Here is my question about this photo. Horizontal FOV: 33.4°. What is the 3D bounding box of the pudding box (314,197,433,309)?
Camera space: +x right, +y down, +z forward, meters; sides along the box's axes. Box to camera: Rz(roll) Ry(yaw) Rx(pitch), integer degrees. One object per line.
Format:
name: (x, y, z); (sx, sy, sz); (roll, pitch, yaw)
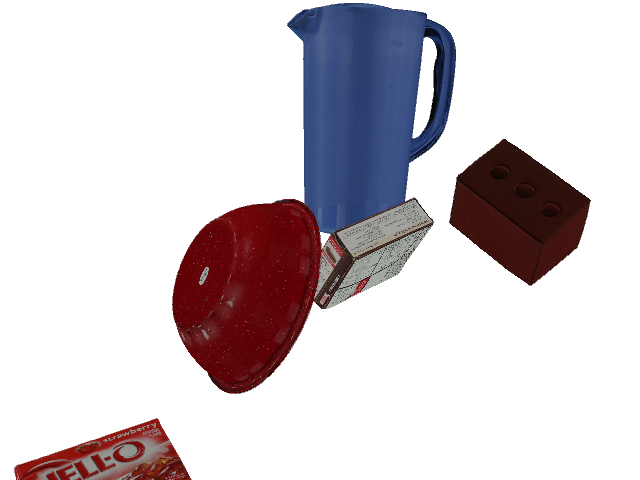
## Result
pudding box: (0.046, 0.013, 1.031); (0.113, 0.039, 0.090); (-25, -23, -37)

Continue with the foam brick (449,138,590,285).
foam brick: (0.135, -0.019, 0.728); (0.053, 0.051, 0.078); (-38, 63, -26)

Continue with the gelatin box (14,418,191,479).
gelatin box: (-0.121, 0.142, 0.603); (0.089, 0.030, 0.073); (-16, 28, -20)

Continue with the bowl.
bowl: (-0.068, 0.034, 0.827); (0.055, 0.162, 0.162); (23, -12, -30)

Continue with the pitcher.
pitcher: (0.052, -0.131, 1.152); (0.149, 0.243, 0.144); (7, 11, 26)
